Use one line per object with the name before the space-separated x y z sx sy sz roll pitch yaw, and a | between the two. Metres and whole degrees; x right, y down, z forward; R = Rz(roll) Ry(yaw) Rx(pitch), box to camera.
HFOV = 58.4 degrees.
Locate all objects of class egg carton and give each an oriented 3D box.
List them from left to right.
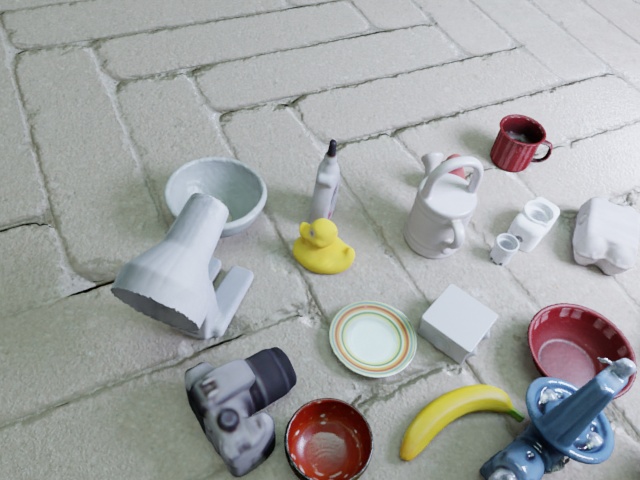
egg carton | 0.509 -0.011 1.023 0.107 0.069 0.150 21 52 9

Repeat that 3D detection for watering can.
watering can | 0.203 -0.070 0.949 0.101 0.194 0.172 -23 57 -24

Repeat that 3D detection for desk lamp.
desk lamp | -0.179 0.050 0.788 0.118 0.213 0.203 19 51 8

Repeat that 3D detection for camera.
camera | -0.092 0.205 0.747 0.137 0.101 0.143 -26 59 -25

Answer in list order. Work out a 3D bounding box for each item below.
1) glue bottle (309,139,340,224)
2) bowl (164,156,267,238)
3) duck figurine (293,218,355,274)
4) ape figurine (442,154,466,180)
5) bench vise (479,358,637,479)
glue bottle | 0.012 -0.100 0.961 0.037 0.173 0.078 15 51 5
bowl | -0.175 -0.060 0.967 0.167 0.075 0.167 4 51 -4
duck figurine | 0.009 0.003 0.933 0.104 0.086 0.077 18 51 7
ape figurine | 0.238 -0.122 1.062 0.077 0.092 0.076 38 56 22
bench vise | 0.299 0.239 0.695 0.121 0.220 0.208 30 54 17
